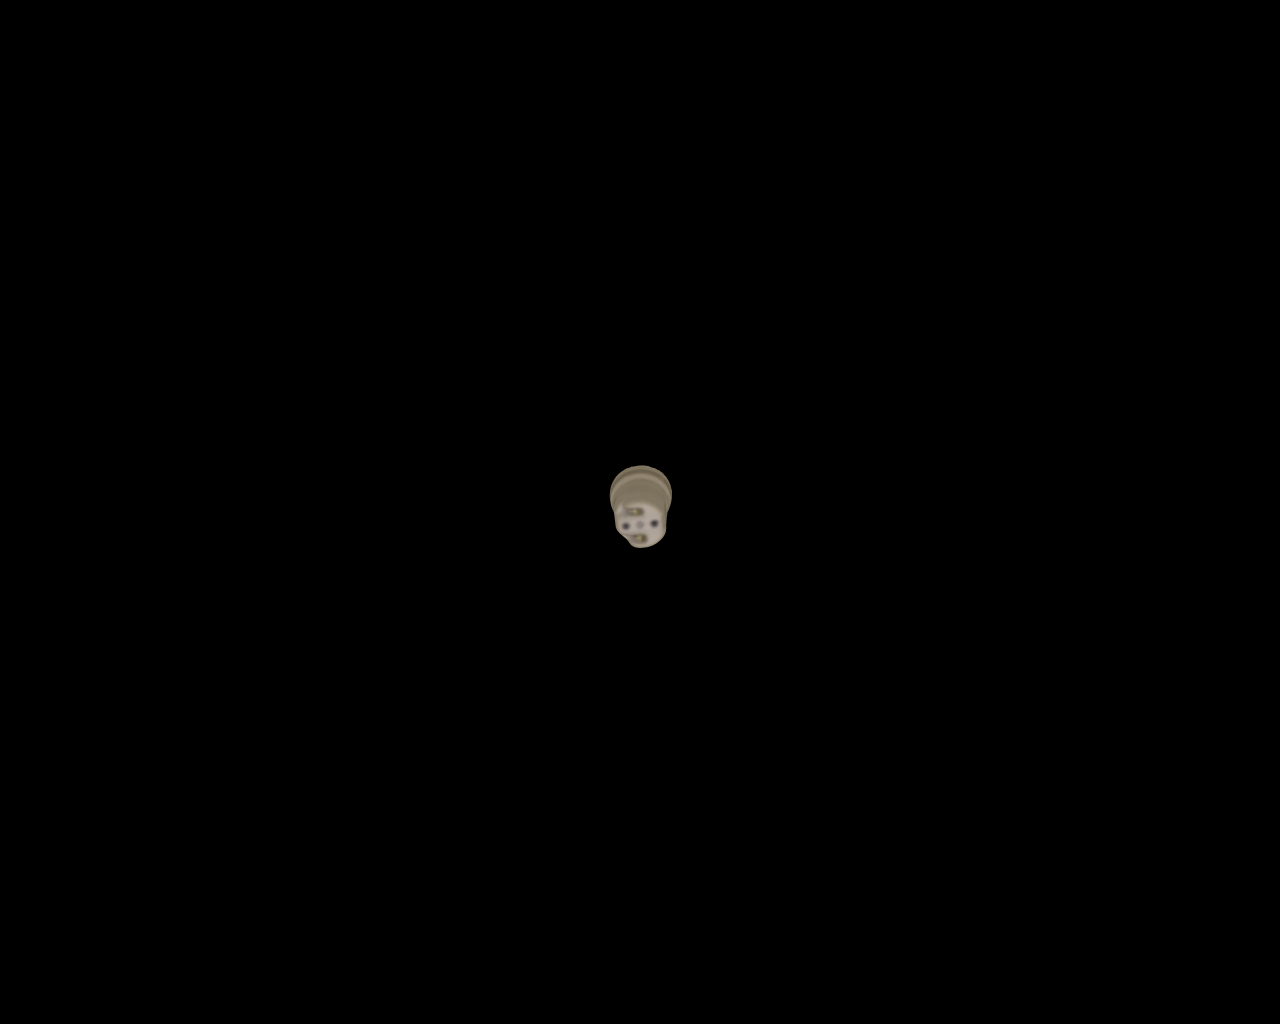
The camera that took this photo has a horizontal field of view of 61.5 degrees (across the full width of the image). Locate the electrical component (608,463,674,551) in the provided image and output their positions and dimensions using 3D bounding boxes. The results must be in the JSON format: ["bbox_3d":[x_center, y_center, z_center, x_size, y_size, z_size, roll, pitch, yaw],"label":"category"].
[{"bbox_3d":[0.001,-0.003,0.650,0.040,0.040,0.046,0,28,0],"label":"electrical component"}]
